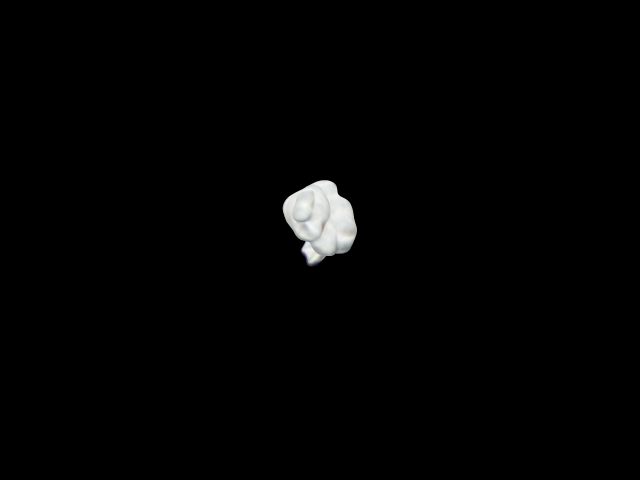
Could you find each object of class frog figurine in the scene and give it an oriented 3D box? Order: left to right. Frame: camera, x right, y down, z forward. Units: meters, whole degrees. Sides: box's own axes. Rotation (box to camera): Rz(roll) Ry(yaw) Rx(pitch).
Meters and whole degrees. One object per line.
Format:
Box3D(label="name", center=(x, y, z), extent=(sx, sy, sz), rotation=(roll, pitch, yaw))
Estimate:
Box3D(label="frog figurine", center=(0.003, -0.043, 0.850), extent=(0.123, 0.140, 0.156), rotation=(5, -29, 3))
